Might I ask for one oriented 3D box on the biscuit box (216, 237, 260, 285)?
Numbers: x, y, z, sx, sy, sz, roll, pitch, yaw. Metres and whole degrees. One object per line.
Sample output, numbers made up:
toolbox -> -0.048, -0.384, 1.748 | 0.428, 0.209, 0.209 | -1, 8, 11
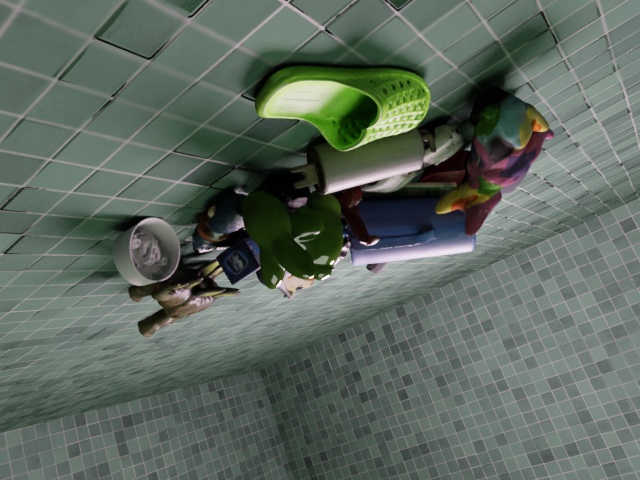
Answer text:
biscuit box -> -0.132, 0.031, 1.002 | 0.063, 0.059, 0.202 | -33, 180, 7

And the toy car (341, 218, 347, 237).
toy car -> -0.002, -0.003, 1.093 | 0.109, 0.103, 0.161 | -30, 164, 27

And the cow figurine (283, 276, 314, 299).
cow figurine -> -0.078, 0.092, 1.341 | 0.127, 0.085, 0.194 | -26, 160, 26

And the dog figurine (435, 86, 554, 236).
dog figurine -> 0.270, -0.118, 0.878 | 0.191, 0.109, 0.219 | 10, 116, -56

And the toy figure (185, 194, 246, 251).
toy figure -> -0.166, -0.026, 0.892 | 0.154, 0.064, 0.058 | -30, -161, 44

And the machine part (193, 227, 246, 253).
machine part -> -0.169, -0.012, 0.974 | 0.084, 0.039, 0.139 | 2, 154, -46

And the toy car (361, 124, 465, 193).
toy car -> 0.156, -0.135, 0.937 | 0.202, 0.056, 0.073 | -33, 160, 35

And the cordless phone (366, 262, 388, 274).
cordless phone -> 0.194, -0.003, 1.406 | 0.184, 0.089, 0.146 | -36, 169, -19

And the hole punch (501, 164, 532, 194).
hole punch -> 0.377, -0.155, 1.100 | 0.142, 0.092, 0.116 | -4, 154, -35

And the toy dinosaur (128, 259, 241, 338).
toy dinosaur -> -0.263, 0.100, 1.041 | 0.199, 0.105, 0.471 | -24, 180, 1

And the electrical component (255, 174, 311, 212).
electrical component -> -0.050, -0.073, 0.900 | 0.119, 0.048, 0.075 | -7, 159, -41

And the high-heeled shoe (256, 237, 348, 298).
high-heeled shoe -> -0.039, 0.020, 1.201 | 0.086, 0.145, 0.249 | 16, -124, 47

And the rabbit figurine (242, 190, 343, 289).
rabbit figurine -> -0.055, -0.005, 0.814 | 0.121, 0.159, 0.170 | -21, 150, 34

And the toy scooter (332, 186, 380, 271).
toy scooter -> 0.031, -0.009, 0.957 | 0.184, 0.135, 0.075 | -52, 154, 16

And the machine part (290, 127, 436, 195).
machine part -> 0.070, -0.126, 0.825 | 0.243, 0.079, 0.079 | -17, 163, -15
